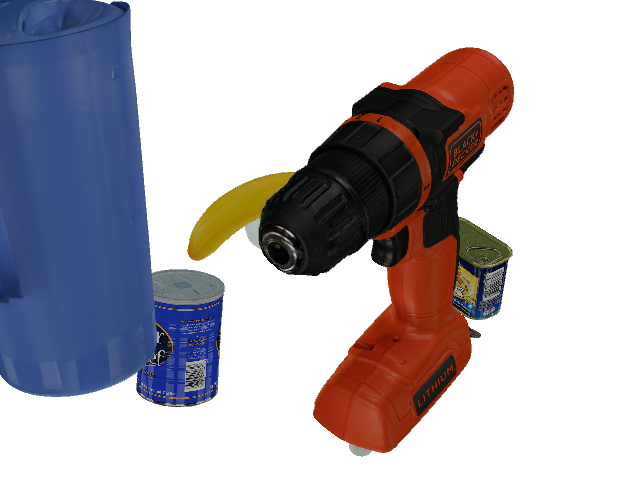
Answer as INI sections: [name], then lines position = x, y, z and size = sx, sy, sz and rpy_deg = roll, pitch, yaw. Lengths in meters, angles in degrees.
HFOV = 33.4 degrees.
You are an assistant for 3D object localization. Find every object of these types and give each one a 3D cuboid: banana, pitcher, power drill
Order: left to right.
[pitcher]
position = -0.177, -0.023, 0.667
size = 0.149, 0.243, 0.145
rpy_deg = -11, 25, -14
[banana]
position = -0.059, -0.028, 1.058
size = 0.198, 0.069, 0.037
rpy_deg = -14, 21, 24
[power drill]
position = 0.034, 0.015, 0.534
size = 0.057, 0.188, 0.184
rpy_deg = 25, 43, 27

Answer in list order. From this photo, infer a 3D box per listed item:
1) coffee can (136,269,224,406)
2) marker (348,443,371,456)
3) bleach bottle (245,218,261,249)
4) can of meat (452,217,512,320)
[coffee can]
position = -0.172, 0.118, 1.307
size = 0.103, 0.140, 0.103
rpy_deg = 5, 18, -2
[marker]
position = 0.036, 0.120, 0.825
size = 0.020, 0.121, 0.020
rpy_deg = 3, 38, -3
[bleach bottle]
position = 0.025, -0.060, 1.355
size = 0.103, 0.068, 0.250
rpy_deg = 25, 43, 34
[can of meat]
position = 0.170, 0.034, 1.247
size = 0.057, 0.084, 0.102
rpy_deg = -22, 41, -32
